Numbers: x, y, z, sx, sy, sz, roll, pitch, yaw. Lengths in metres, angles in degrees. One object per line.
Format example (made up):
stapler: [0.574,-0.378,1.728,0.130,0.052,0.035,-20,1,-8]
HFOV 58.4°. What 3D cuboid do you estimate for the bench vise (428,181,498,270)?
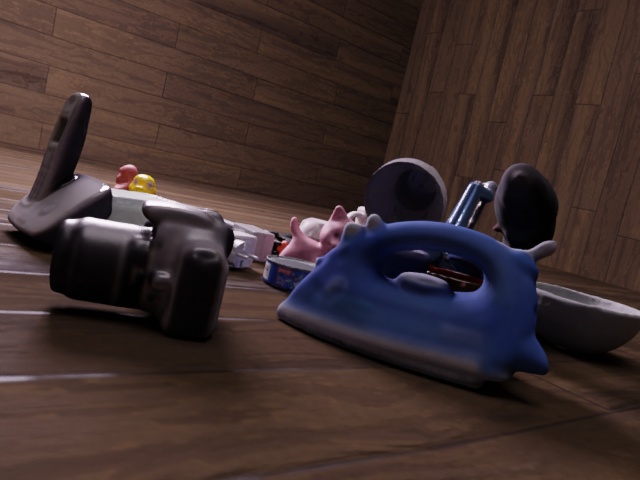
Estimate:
bench vise: [0.254,-0.011,1.050,0.208,0.220,0.121,8,8,-45]

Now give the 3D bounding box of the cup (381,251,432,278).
cup: [0.068,0.050,0.658,0.091,0.095,0.118,17,7,36]

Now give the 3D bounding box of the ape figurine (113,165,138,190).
ape figurine: [-0.388,-0.106,1.148,0.076,0.092,0.078,14,6,13]

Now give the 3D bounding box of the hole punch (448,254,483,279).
hole punch: [0.247,0.072,0.879,0.101,0.091,0.108,11,6,-21]

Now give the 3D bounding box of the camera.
camera: [-0.151,0.012,0.496,0.137,0.101,0.143,11,6,-18]

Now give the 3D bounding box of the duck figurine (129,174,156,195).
duck figurine: [-0.323,-0.076,1.041,0.077,0.086,0.104,12,6,-8]

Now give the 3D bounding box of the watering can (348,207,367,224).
watering can: [0.122,-0.034,1.103,0.100,0.194,0.173,17,7,32]

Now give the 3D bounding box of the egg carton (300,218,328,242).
egg carton: [0.007,-0.002,1.155,0.107,0.069,0.150,14,6,3]

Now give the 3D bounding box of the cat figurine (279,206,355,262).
cat figurine: [0.008,0.003,0.863,0.127,0.118,0.067,15,6,14]

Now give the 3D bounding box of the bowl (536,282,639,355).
bowl: [0.356,0.114,0.797,0.167,0.075,0.167,13,6,-1]

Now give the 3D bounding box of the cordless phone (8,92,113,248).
cordless phone: [-0.301,-0.087,0.688,0.094,0.185,0.147,7,8,-46]

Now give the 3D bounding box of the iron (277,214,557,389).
iron: [0.092,0.042,0.552,0.258,0.141,0.119,14,6,11]

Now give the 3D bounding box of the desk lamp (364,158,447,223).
desk lamp: [0.136,-0.021,0.906,0.117,0.213,0.204,15,6,16]

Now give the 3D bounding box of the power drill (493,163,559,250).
power drill: [0.220,0.027,0.654,0.075,0.208,0.230,16,6,24]
